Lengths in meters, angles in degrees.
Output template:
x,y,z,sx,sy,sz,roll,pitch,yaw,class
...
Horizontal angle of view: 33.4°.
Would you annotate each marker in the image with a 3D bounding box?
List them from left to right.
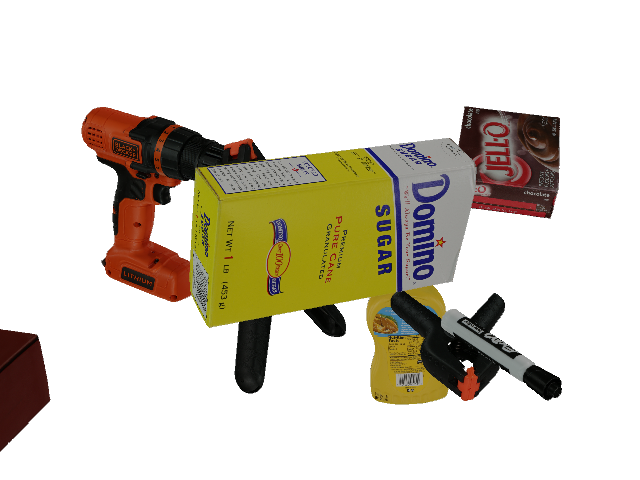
x,y,z,sx,sy,sz,roll,pitch,yaw,class
0.136,0.086,0.807,0.020,0.020,0.121,0,23,-37,marker

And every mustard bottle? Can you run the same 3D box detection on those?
x,y,z,sx,sy,sz,roll,pitch,yaw,class
0.104,0.103,1.295,0.096,0.192,0.058,-3,21,5,mustard bottle

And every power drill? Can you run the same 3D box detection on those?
x,y,z,sx,sy,sz,roll,pitch,yaw,class
-0.160,-0.034,1.089,0.185,0.188,0.057,20,32,26,power drill

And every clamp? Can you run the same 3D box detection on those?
x,y,z,sx,sy,sz,roll,pitch,yaw,class
-0.040,0.015,0.940,0.036,0.210,0.164,-11,1,31,clamp
0.146,0.098,1.072,0.120,0.039,0.171,-7,32,-8,clamp

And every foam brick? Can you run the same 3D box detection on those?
x,y,z,sx,sy,sz,roll,pitch,yaw,class
-0.218,0.098,0.679,0.053,0.051,0.078,6,29,22,foam brick

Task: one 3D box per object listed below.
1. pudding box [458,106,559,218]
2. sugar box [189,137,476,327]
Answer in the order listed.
x,y,z,sx,sy,sz,roll,pitch,yaw,class
0.168,-0.072,0.964,0.090,0.039,0.113,8,41,6,pudding box
0.009,-0.007,0.661,0.176,0.093,0.048,-8,37,-23,sugar box
